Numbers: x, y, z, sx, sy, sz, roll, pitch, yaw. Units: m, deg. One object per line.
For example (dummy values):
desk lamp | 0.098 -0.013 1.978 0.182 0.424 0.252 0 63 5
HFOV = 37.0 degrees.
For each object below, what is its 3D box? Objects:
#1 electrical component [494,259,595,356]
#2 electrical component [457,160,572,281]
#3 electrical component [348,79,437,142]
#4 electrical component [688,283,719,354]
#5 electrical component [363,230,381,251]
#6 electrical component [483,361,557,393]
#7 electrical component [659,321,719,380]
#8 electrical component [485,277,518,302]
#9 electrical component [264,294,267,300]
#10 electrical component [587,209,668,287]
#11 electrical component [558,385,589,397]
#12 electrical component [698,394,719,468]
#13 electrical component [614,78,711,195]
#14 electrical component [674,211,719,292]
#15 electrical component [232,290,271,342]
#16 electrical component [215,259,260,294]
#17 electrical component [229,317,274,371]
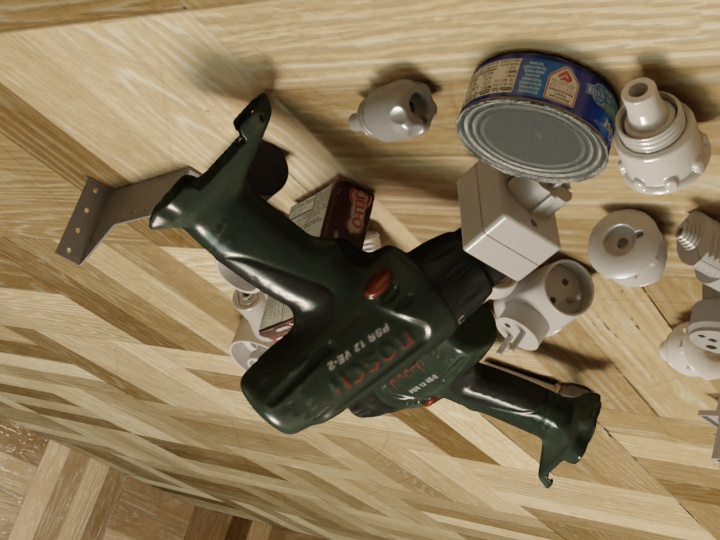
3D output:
electrical component | 0.130 0.034 0.815 0.044 0.079 0.077 42 156 -8
electrical component | 0.103 -0.046 0.657 0.047 0.065 0.077 28 129 -26
electrical component | 0.016 -0.093 0.643 0.035 0.035 0.061 31 159 -32
electrical component | 0.245 0.024 0.716 0.045 0.055 0.045 17 161 6
electrical component | 0.000 0.000 0.866 0.043 0.043 0.081 4 114 35
electrical component | 0.153 0.131 1.103 0.077 0.044 0.079 19 160 0
electrical component | 0.255 0.061 0.826 0.048 0.048 0.062 24 167 -14
electrical component | 0.090 0.004 0.808 0.048 0.066 0.055 54 151 5
electrical component | -0.033 0.022 0.956 0.108 0.060 0.108 17 160 6
electrical component | 0.181 -0.009 0.706 0.048 0.048 0.062 4 163 36
electrical component | 0.209 0.147 1.072 0.035 0.061 0.035 16 161 6
electrical component | 0.341 0.146 0.946 0.042 0.063 0.081 33 156 -32
electrical component | 0.153 -0.073 0.560 0.048 0.048 0.062 4 149 35
electrical component | 0.229 -0.007 0.665 0.081 0.043 0.043 25 160 -16
electrical component | -0.103 0.039 1.098 0.044 0.044 0.065 8 153 27
electrical component | -0.084 -0.018 0.886 0.044 0.065 0.044 22 145 16
electrical component | -0.096 0.088 1.224 0.099 0.064 0.099 19 148 13
